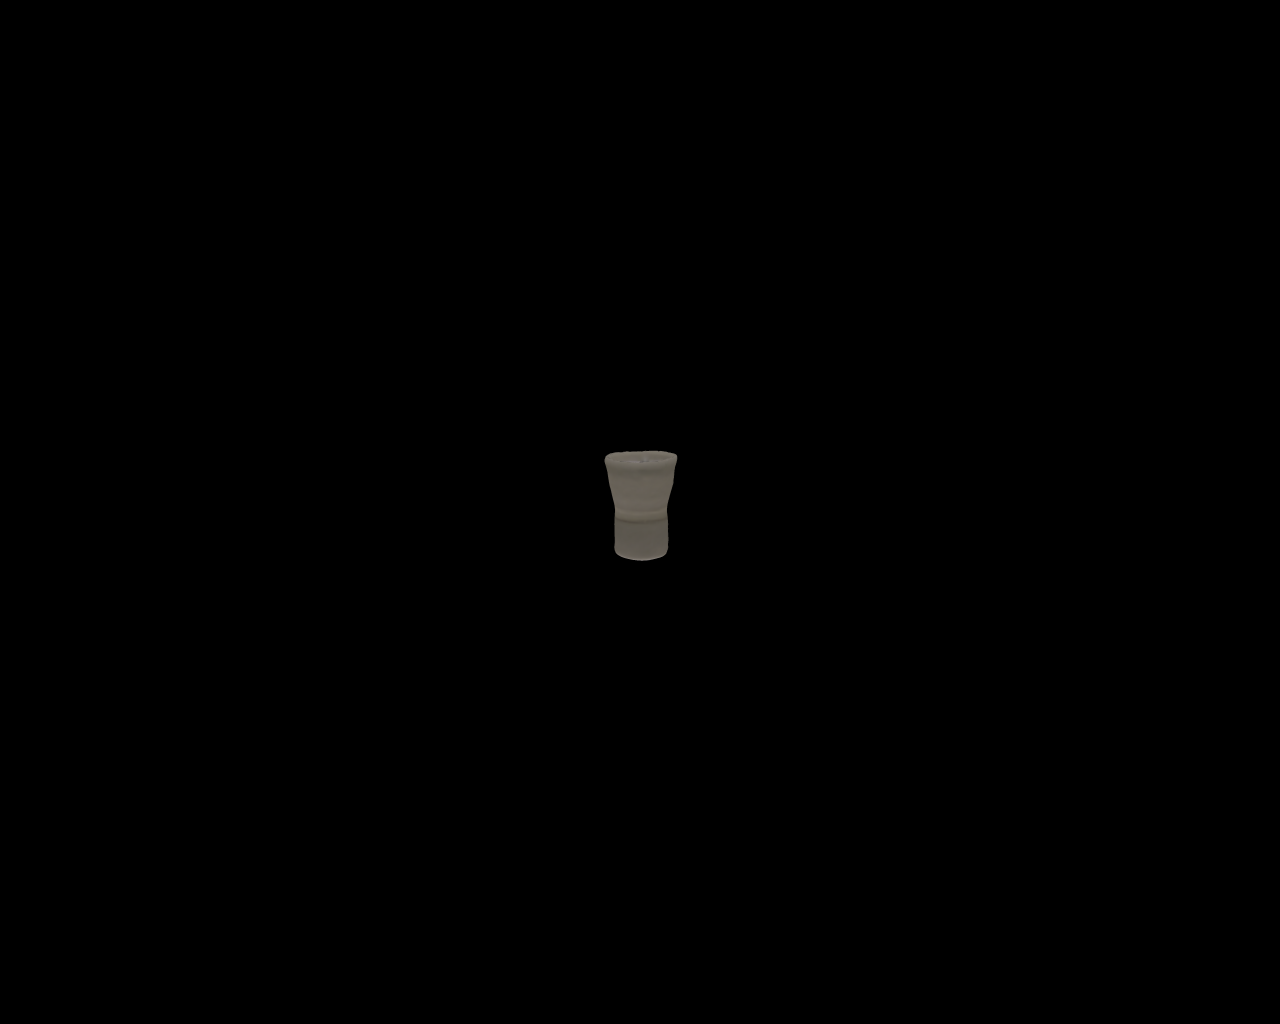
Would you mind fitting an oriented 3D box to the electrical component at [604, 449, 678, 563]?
[{"bbox_3d":[0.001,-0.003,0.650,0.044,0.065,0.044,0,14,0],"label":"electrical component"}]
